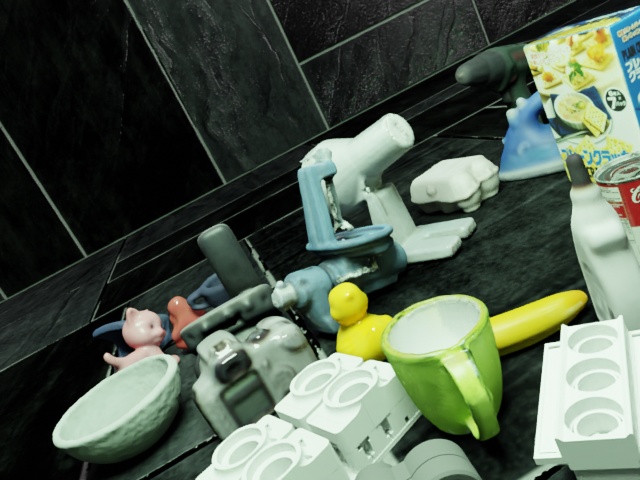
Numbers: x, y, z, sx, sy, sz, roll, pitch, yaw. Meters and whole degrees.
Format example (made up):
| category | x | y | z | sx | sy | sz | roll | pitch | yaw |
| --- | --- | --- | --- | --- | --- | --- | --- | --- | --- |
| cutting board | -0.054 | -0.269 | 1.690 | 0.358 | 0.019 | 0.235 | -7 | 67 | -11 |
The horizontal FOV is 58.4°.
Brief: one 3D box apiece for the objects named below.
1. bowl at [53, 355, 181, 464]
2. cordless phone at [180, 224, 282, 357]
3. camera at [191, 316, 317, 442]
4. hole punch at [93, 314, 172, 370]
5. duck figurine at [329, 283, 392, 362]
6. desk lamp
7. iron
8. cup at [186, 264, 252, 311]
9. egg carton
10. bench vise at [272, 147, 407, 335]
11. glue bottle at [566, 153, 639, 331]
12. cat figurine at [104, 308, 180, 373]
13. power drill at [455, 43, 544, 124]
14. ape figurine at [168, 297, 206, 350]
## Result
| category | x | y | z | sx | sy | sz | roll | pitch | yaw |
| --- | --- | --- | --- | --- | --- | --- | --- | --- | --- |
| bowl | -0.239 | 0.224 | 0.722 | 0.167 | 0.075 | 0.167 | -24 | 17 | 8 |
| cordless phone | -0.147 | 0.079 | 0.824 | 0.148 | 0.185 | 0.094 | -30 | 17 | -11 |
| camera | -0.096 | 0.146 | 0.690 | 0.143 | 0.101 | 0.136 | -33 | 18 | -21 |
| hole punch | -0.325 | 0.164 | 1.007 | 0.108 | 0.091 | 0.101 | -18 | 19 | 29 |
| duck figurine | 0.043 | 0.092 | 0.669 | 0.077 | 0.086 | 0.104 | -31 | 17 | -15 |
| desk lamp | 0.096 | -0.074 | 0.864 | 0.202 | 0.214 | 0.118 | -12 | 22 | 41 |
| iron | 0.389 | -0.195 | 0.911 | 0.257 | 0.141 | 0.119 | -18 | 19 | 27 |
| cup | -0.142 | 0.101 | 0.911 | 0.118 | 0.095 | 0.091 | -28 | 17 | -3 |
| egg carton | 0.226 | -0.092 | 0.977 | 0.107 | 0.069 | 0.150 | -35 | 18 | -26 |
| bench vise | 0.016 | 0.000 | 0.751 | 0.121 | 0.220 | 0.208 | -14 | 21 | 37 |
| glue bottle | 0.236 | 0.007 | 0.475 | 0.037 | 0.173 | 0.078 | -23 | 17 | 12 |
| cat figurine | -0.284 | 0.165 | 0.894 | 0.067 | 0.118 | 0.128 | -15 | 20 | 33 |
| power drill | 0.347 | -0.253 | 1.034 | 0.230 | 0.209 | 0.075 | -38 | 20 | -34 |
| ape figurine | -0.215 | 0.132 | 0.934 | 0.076 | 0.092 | 0.078 | -8 | 25 | 47 |
